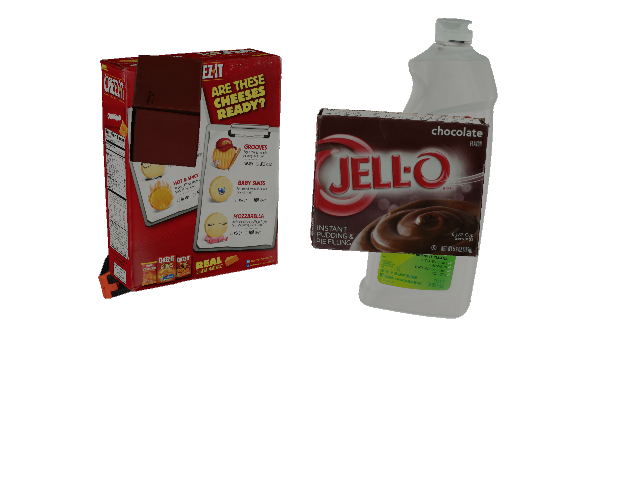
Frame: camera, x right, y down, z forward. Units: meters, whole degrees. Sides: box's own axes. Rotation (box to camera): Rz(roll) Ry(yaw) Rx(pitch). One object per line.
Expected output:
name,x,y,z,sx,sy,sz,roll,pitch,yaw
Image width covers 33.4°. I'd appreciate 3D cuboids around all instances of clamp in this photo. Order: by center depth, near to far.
clamp,-0.176,0.013,1.198,0.120,0.039,0.171,-3,29,30

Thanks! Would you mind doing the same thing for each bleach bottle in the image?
bleach bottle,0.094,-0.063,0.915,0.103,0.251,0.068,8,18,13

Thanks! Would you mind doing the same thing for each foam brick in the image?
foam brick,-0.119,-0.102,0.828,0.053,0.051,0.078,4,40,-7

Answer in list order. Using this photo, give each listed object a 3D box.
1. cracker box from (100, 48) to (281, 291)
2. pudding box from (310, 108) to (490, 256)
cracker box,-0.124,-0.072,1.033,0.163,0.214,0.072,-11,21,-32
pudding box,0.051,-0.039,0.708,0.113,0.090,0.039,2,17,0
